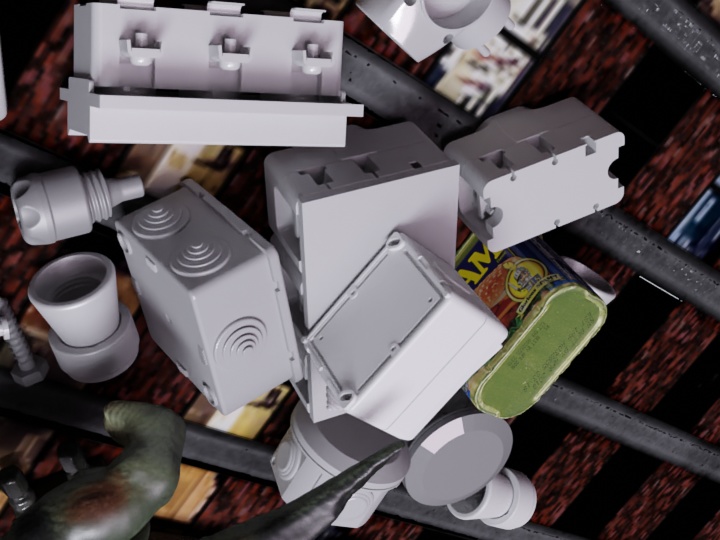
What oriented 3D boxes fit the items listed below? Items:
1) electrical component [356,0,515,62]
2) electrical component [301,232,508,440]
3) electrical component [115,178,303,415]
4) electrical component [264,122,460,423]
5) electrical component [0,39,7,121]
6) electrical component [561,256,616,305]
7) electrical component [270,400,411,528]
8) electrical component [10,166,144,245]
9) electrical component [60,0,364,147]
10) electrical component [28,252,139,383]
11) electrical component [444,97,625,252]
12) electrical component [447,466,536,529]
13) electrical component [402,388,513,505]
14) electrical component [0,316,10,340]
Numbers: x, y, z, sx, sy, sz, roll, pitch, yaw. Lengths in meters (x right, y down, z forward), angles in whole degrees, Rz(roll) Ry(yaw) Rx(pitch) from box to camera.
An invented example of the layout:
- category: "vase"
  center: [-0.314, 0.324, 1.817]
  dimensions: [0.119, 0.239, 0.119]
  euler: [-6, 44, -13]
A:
- category: "electrical component"
  center: [0.050, -0.138, 0.544]
  dimensions: [0.077, 0.044, 0.079]
  euler: [-47, 132, 9]
- category: "electrical component"
  center: [0.021, 0.041, 0.561]
  dimensions: [0.096, 0.061, 0.061]
  euler: [-49, 131, 10]
- category: "electrical component"
  center: [-0.078, 0.015, 0.551]
  dimensions: [0.048, 0.100, 0.099]
  euler: [-29, 133, -24]
- category: "electrical component"
  center: [0.000, 0.000, 0.606]
  dimensions: [0.089, 0.061, 0.150]
  euler: [-15, 129, -19]
- category: "electrical component"
  center: [-0.196, -0.092, 0.434]
  dimensions: [0.096, 0.061, 0.061]
  euler: [-10, 127, -22]
- category: "electrical component"
  center: [0.134, 0.025, 0.708]
  dimensions: [0.045, 0.045, 0.055]
  euler: [18, 113, -36]
- category: "electrical component"
  center: [-0.013, 0.118, 0.673]
  dimensions: [0.080, 0.080, 0.051]
  euler: [12, 122, -34]
- category: "electrical component"
  center: [-0.137, -0.035, 0.526]
  dimensions: [0.061, 0.035, 0.035]
  euler: [-16, 129, -21]
- category: "electrical component"
  center: [-0.070, -0.091, 0.499]
  dimensions: [0.121, 0.079, 0.063]
  euler: [-2, 102, -27]
- category: "electrical component"
  center: [-0.142, 0.025, 0.559]
  dimensions: [0.045, 0.045, 0.055]
  euler: [-21, 131, -13]
- category: "electrical component"
  center: [0.098, -0.058, 0.620]
  dimensions: [0.089, 0.055, 0.050]
  euler: [-22, 130, -13]
- category: "electrical component"
  center: [0.096, 0.164, 0.788]
  dimensions: [0.055, 0.045, 0.045]
  euler: [23, 110, -38]
- category: "electrical component"
  center: [0.058, 0.115, 0.728]
  dimensions: [0.080, 0.051, 0.080]
  euler: [-14, 128, -19]
- category: "electrical component"
  center: [-0.214, 0.035, 0.530]
  dimensions: [0.078, 0.040, 0.040]
  euler: [-9, 127, -22]
